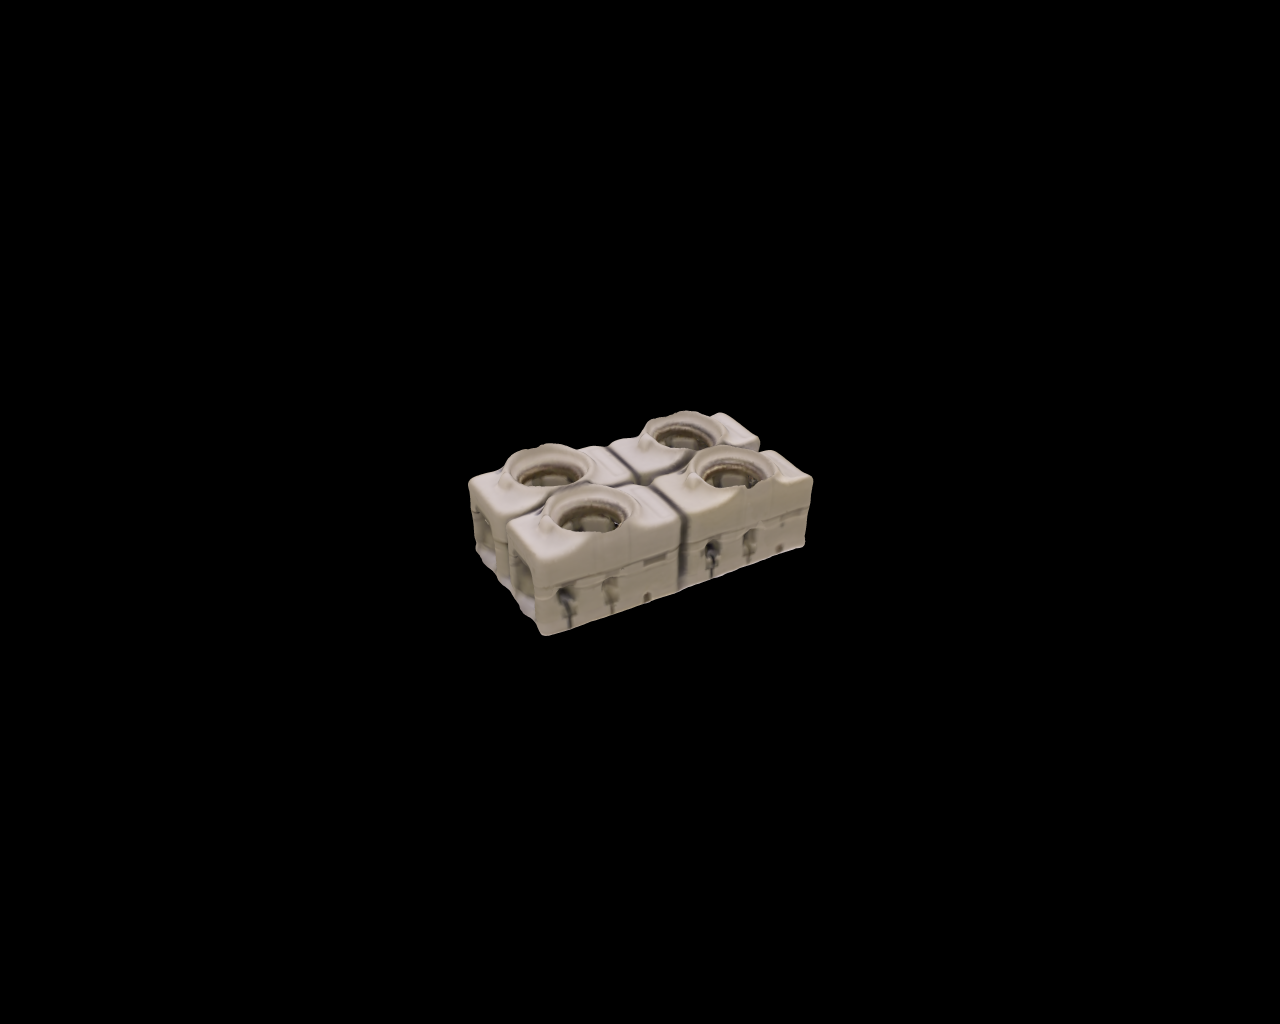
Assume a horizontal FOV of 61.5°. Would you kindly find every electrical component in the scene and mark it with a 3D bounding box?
[{"bbox_3d":[0.001,-0.003,0.650,0.186,0.060,0.105,-17,36,-24],"label":"electrical component"}]
